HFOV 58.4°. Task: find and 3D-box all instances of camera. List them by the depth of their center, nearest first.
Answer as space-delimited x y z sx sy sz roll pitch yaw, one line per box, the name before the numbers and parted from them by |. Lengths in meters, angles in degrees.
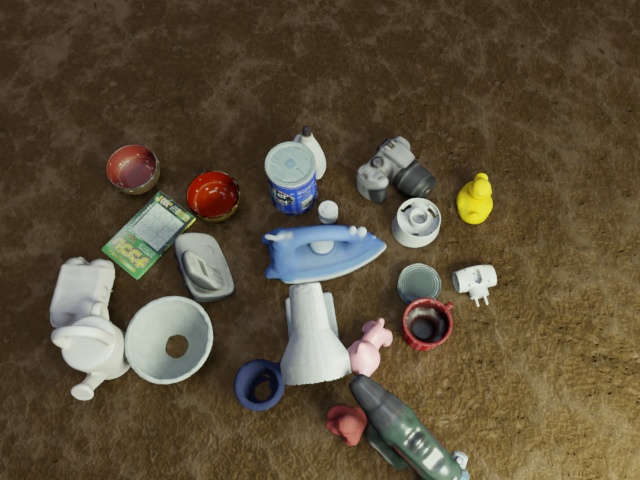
camera | 0.168 -0.139 1.220 0.136 0.101 0.143 41 74 15

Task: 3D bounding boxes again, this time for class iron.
iron | 0.010 0.004 1.142 0.258 0.141 0.118 -8 68 -3

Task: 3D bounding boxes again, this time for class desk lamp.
desk lamp | -0.017 0.171 1.036 0.118 0.213 0.203 -8 68 -3

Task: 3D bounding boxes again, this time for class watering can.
watering can | -0.412 0.197 1.039 0.101 0.194 0.172 -22 69 -8

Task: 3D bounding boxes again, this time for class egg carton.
egg carton | -0.471 0.108 1.143 0.107 0.069 0.150 3 68 2

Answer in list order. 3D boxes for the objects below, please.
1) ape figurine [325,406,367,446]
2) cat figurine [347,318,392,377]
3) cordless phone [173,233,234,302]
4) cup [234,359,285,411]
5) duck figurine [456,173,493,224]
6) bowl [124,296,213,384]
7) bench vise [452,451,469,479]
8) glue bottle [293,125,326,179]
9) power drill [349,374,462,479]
ape figurine | 0.050 0.333 1.036 0.076 0.092 0.077 -17 69 -6
cat figurine | 0.089 0.203 1.074 0.067 0.118 0.128 27 71 11
cordless phone | -0.237 0.036 1.107 0.094 0.185 0.147 -24 70 -9
cup | -0.098 0.265 1.063 0.118 0.095 0.091 -39 73 -14
duck figurine | 0.332 -0.092 1.208 0.077 0.086 0.104 13 69 6
bowl | -0.283 0.196 1.103 0.167 0.075 0.167 0 68 0
bench vise | 0.190 0.445 0.920 0.121 0.220 0.207 3 68 2
glue bottle | -0.027 -0.191 1.204 0.078 0.173 0.037 22 70 10
power drill | 0.132 0.330 0.973 0.229 0.208 0.076 42 74 16
